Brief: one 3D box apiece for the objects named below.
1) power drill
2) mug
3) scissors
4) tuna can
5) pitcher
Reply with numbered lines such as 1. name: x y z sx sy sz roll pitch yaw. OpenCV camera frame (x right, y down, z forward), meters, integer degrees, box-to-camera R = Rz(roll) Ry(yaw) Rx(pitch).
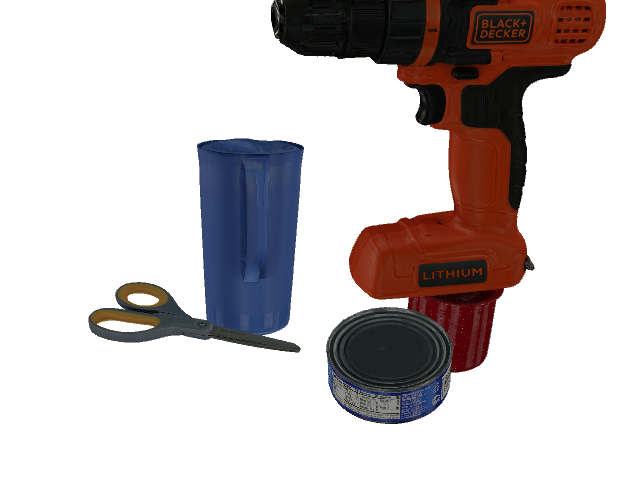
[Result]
1. power drill: 0.060 -0.060 0.597 0.184 0.188 0.057 -3 30 -13
2. mug: 0.121 0.066 1.030 0.093 0.081 0.117 -2 29 -11
3. scissors: -0.121 0.074 1.033 0.201 0.016 0.096 3 32 -3
4. tuna can: 0.047 0.085 0.732 0.086 0.034 0.086 -2 35 1
5. pitcher: -0.089 -0.005 1.346 0.145 0.243 0.148 11 16 35
